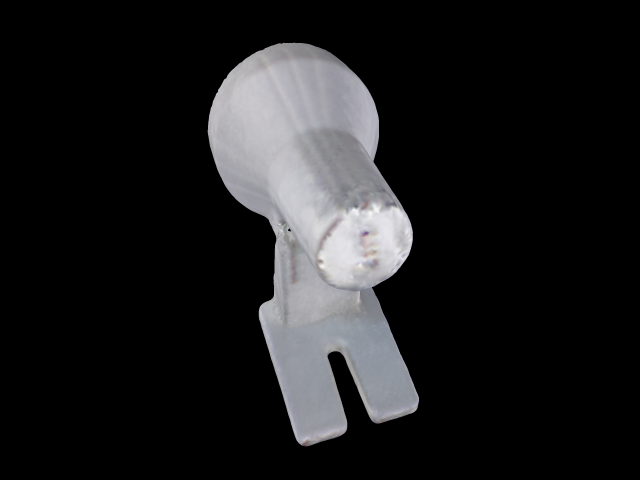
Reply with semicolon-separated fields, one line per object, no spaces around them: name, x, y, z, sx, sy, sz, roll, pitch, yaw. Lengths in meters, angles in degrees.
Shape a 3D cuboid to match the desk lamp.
desk lamp;0.004;0.001;0.400;0.118;0.214;0.203;-15;54;-11
